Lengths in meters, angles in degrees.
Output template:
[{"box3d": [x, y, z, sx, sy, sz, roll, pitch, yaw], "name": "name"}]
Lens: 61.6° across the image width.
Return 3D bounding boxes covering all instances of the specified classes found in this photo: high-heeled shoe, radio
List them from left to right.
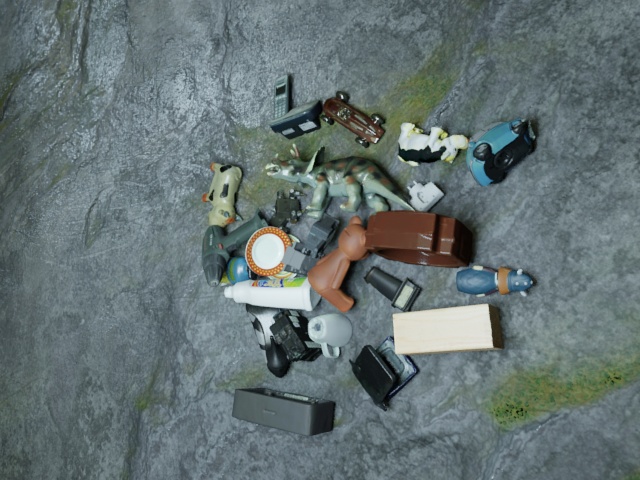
[{"box3d": [-0.135, 0.239, 1.417, 0.086, 0.145, 0.249, -15, 37, -8], "name": "high-heeled shoe"}, {"box3d": [-0.086, 0.407, 1.291, 0.230, 0.131, 0.073, 3, 80, 32], "name": "radio"}]

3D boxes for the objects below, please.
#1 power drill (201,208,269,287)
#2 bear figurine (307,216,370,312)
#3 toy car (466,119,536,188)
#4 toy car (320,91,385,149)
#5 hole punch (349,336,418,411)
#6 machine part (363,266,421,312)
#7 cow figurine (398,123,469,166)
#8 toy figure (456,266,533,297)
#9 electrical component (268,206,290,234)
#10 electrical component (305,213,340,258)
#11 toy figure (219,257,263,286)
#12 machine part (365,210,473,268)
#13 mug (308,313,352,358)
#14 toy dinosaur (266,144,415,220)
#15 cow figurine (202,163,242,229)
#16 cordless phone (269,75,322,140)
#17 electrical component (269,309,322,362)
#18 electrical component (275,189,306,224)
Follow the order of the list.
[{"box3d": [-0.222, 0.014, 1.438, 0.207, 0.085, 0.232, -33, 35, 2], "name": "power drill"}, {"box3d": [0.065, 0.052, 1.278, 0.196, 0.131, 0.120, -48, 37, 3], "name": "bear figurine"}, {"box3d": [0.378, -0.203, 1.167, 0.161, 0.109, 0.103, -42, 43, 7], "name": "toy car"}, {"box3d": [0.082, -0.315, 1.400, 0.202, 0.053, 0.089, 42, 98, 32], "name": "toy car"}, {"box3d": [0.144, 0.293, 1.216, 0.142, 0.092, 0.115, 49, 135, 27], "name": "hole punch"}, {"box3d": [0.166, 0.110, 1.262, 0.139, 0.039, 0.084, 29, 103, 31], "name": "machine part"}, {"box3d": [0.262, -0.214, 1.257, 0.168, 0.068, 0.098, 19, 95, 36], "name": "cow figurine"}, {"box3d": [0.367, 0.085, 1.132, 0.155, 0.064, 0.058, -3, 40, 26], "name": "toy figure"}, {"box3d": [-0.109, -0.056, 1.465, 0.094, 0.021, 0.063, 32, 80, 32], "name": "electrical component"}, {"box3d": [-0.003, -0.004, 1.281, 0.048, 0.119, 0.074, 29, 132, 12], "name": "electrical component"}, {"box3d": [-0.240, 0.082, 1.490, 0.180, 0.082, 0.089, -8, 63, 35], "name": "toy figure"}, {"box3d": [0.215, -0.001, 1.159, 0.202, 0.201, 0.087, 2, 78, 32], "name": "machine part"}, {"box3d": [0.017, 0.226, 1.284, 0.081, 0.107, 0.109, -6, 74, 32], "name": "mug"}, {"box3d": [0.069, -0.148, 1.337, 0.405, 0.131, 0.192, 5, 79, 25], "name": "toy dinosaur"}, {"box3d": [-0.275, -0.123, 1.558, 0.127, 0.085, 0.195, 10, 84, 39], "name": "cow figurine"}, {"box3d": [-0.068, -0.386, 1.490, 0.147, 0.088, 0.184, -14, 68, 29], "name": "cordless phone"}, {"box3d": [-0.061, 0.233, 1.325, 0.058, 0.114, 0.134, -41, 61, 12], "name": "electrical component"}, {"box3d": [-0.079, -0.092, 1.434, 0.045, 0.078, 0.102, 113, 164, -49], "name": "electrical component"}]
